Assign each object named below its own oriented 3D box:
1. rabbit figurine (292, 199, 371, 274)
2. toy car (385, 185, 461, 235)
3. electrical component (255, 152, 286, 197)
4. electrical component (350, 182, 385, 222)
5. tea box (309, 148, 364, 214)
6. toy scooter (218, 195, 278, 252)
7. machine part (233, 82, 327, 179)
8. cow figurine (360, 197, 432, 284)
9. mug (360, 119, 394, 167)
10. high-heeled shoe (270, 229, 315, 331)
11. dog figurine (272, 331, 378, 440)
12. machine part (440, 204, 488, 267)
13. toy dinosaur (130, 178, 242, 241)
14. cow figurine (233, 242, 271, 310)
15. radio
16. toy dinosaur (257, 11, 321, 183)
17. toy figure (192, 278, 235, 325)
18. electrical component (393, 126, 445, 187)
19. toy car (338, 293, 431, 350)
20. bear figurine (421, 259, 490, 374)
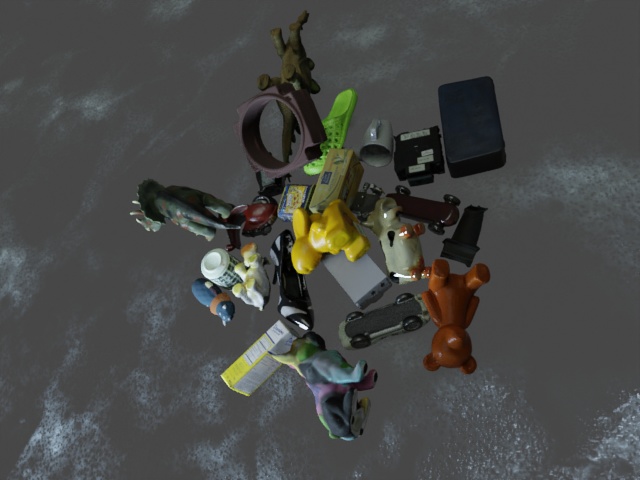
[{"bbox_3d":[-0.002,-0.004,1.174,0.173,0.122,0.162,-43,61,22],"label":"rabbit figurine"},{"bbox_3d":[0.223,-0.067,1.207,0.202,0.053,0.089,16,76,46],"label":"toy car"},{"bbox_3d":[-0.132,-0.171,1.431,0.075,0.047,0.119,-20,58,13],"label":"electrical component"},{"bbox_3d":[0.113,-0.089,1.281,0.078,0.045,0.102,25,77,30],"label":"electrical component"},{"bbox_3d":[0.043,-0.125,1.300,0.068,0.098,0.169,8,67,26],"label":"tea box"},{"bbox_3d":[-0.188,-0.037,1.372,0.184,0.075,0.135,-8,61,24],"label":"toy scooter"},{"bbox_3d":[-0.100,-0.263,1.314,0.201,0.087,0.201,-19,96,33],"label":"machine part"},{"bbox_3d":[0.163,0.001,1.166,0.127,0.085,0.195,-19,83,45],"label":"cow figurine"},{"bbox_3d":[0.142,-0.253,1.321,0.081,0.109,0.107,-2,51,22],"label":"mug"},{"bbox_3d":[-0.052,0.084,1.212,0.249,0.086,0.145,44,121,50],"label":"high-heeled shoe"},{"bbox_3d":[-0.001,0.290,1.105,0.219,0.108,0.191,7,71,31],"label":"dog figurine"},{"bbox_3d":[0.314,-0.014,1.155,0.084,0.039,0.139,20,74,27],"label":"machine part"},{"bbox_3d":[-0.354,-0.085,1.366,0.405,0.192,0.131,1,74,56],"label":"toy dinosaur"},{"bbox_3d":[-0.152,0.084,1.292,0.068,0.098,0.167,-25,40,21],"label":"cow figurine"},{"bbox_3d":[0.352,-0.265,1.251,0.131,0.073,0.229,-10,63,18],"label":"radio"},{"bbox_3d":[-0.071,-0.395,1.426,0.105,0.198,0.471,3,74,27],"label":"toy dinosaur"},{"bbox_3d":[-0.255,0.146,1.314,0.155,0.064,0.058,33,65,34],"label":"toy figure"},{"bbox_3d":[0.234,-0.194,1.275,0.115,0.058,0.134,-8,62,23],"label":"electrical component"},{"bbox_3d":[0.135,0.173,1.133,0.202,0.056,0.073,-22,52,11],"label":"toy car"},{"bbox_3d":[0.260,0.152,1.045,0.120,0.131,0.196,8,59,-1],"label":"bear figurine"}]
